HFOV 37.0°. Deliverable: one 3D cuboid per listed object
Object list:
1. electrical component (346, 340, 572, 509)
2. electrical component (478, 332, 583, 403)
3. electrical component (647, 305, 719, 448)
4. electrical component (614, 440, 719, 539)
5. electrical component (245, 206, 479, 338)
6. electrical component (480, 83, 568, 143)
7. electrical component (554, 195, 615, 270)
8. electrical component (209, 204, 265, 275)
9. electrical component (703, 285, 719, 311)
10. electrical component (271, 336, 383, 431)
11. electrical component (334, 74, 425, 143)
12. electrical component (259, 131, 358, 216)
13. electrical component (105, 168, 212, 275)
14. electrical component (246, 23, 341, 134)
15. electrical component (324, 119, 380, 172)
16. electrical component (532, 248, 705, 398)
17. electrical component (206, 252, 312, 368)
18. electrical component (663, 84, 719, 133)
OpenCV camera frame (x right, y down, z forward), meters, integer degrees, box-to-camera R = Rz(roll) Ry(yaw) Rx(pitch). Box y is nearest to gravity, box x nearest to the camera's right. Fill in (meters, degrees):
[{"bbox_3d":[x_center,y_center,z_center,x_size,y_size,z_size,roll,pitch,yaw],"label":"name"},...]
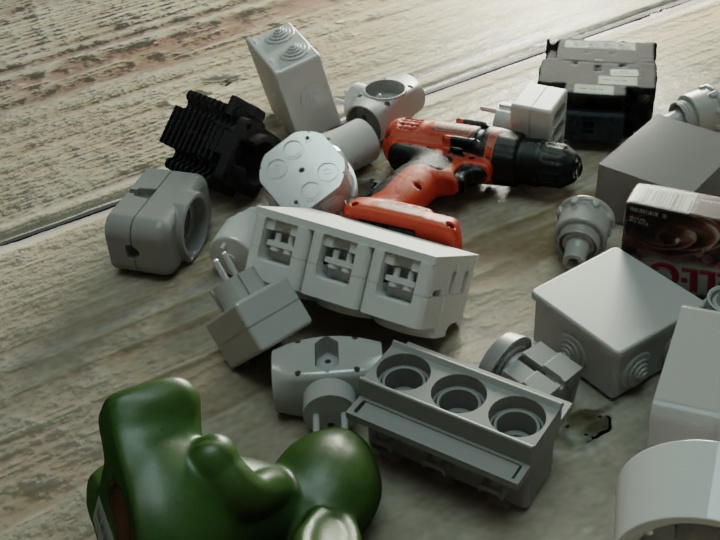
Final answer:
[{"bbox_3d":[0.064,0.100,0.696,0.121,0.063,0.079,19,43,27],"label":"electrical component"},{"bbox_3d":[0.115,0.075,0.741,0.066,0.048,0.055,-32,53,-32],"label":"electrical component"},{"bbox_3d":[0.224,0.085,0.692,0.057,0.078,0.113,11,40,22],"label":"electrical component"},{"bbox_3d":[0.191,0.151,0.587,0.108,0.108,0.060,9,45,16],"label":"electrical component"},{"bbox_3d":[0.000,0.000,0.814,0.150,0.061,0.089,17,9,24],"label":"electrical component"},{"bbox_3d":[0.147,-0.135,0.997,0.077,0.065,0.047,15,41,23],"label":"electrical component"},{"bbox_3d":[0.179,-0.026,0.871,0.048,0.048,0.062,10,46,17],"label":"electrical component"},{"bbox_3d":[-0.096,-0.029,0.897,0.040,0.040,0.078,8,39,15],"label":"electrical component"},{"bbox_3d":[0.266,0.031,0.772,0.043,0.062,0.043,-3,38,2],"label":"electrical component"},{"bbox_3d":[-0.021,0.085,0.738,0.077,0.043,0.079,-4,37,0],"label":"electrical component"},{"bbox_3d":[0.011,-0.163,1.063,0.079,0.044,0.077,21,44,30],"label":"electrical component"},{"bbox_3d":[-0.045,-0.075,0.923,0.080,0.051,0.080,-3,69,9],"label":"electrical component"},{"bbox_3d":[-0.165,-0.041,0.908,0.059,0.053,0.095,8,39,15],"label":"electrical component"},{"bbox_3d":[-0.064,-0.183,1.052,0.048,0.099,0.099,-27,41,-9],"label":"electrical component"},{"bbox_3d":[-0.026,-0.104,0.989,0.081,0.043,0.043,-31,45,-31],"label":"electrical component"},{"bbox_3d":[0.184,0.038,0.780,0.100,0.048,0.100,-25,42,-26],"label":"electrical component"},{"bbox_3d":[-0.084,0.023,0.780,0.047,0.066,0.076,-30,89,-31],"label":"electrical component"},{"bbox_3d":[0.311,-0.145,1.017,0.062,0.048,0.048,-19,39,-10],"label":"electrical component"}]
